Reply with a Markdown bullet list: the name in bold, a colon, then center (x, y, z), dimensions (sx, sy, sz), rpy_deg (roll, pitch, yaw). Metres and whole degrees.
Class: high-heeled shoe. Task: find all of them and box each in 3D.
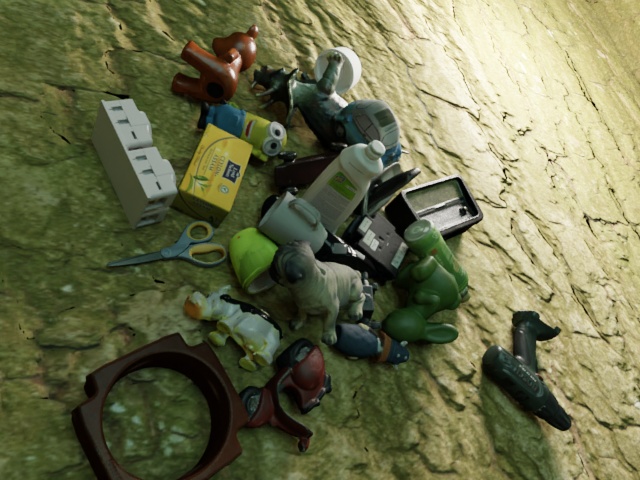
- **high-heeled shoe**: center (-0.002, -0.003, 1.046), dimensions (0.248, 0.086, 0.145), rpy_deg (20, 37, -31)

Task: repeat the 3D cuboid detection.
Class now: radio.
- **radio**: center (0.269, -0.063, 1.240), dimensions (0.229, 0.073, 0.131), rpy_deg (-19, 74, -38)

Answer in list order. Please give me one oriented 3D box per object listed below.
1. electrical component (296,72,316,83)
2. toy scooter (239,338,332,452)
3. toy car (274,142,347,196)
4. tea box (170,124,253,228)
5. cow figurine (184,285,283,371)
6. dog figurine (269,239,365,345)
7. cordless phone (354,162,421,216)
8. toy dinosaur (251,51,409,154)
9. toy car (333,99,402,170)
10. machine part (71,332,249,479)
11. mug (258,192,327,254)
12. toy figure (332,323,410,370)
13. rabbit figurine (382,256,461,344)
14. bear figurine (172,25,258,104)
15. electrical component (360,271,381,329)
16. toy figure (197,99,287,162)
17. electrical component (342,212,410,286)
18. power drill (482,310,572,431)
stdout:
- **electrical component**: center (-0.031, -0.352, 1.257), dimensions (0.063, 0.021, 0.094), rpy_deg (-19, 75, -38)
- **toy scooter**: center (-0.040, 0.253, 0.862), dimensions (0.135, 0.075, 0.184), rpy_deg (49, 52, 2)
- **toy car**: center (-0.017, -0.148, 1.111), dimensions (0.202, 0.053, 0.089), rpy_deg (-17, 118, -36)
- **tea box**: center (-0.197, -0.119, 0.986), dimensions (0.098, 0.068, 0.170), rpy_deg (24, 52, -18)
- **cow figurine**: center (-0.136, 0.128, 0.878), dimensions (0.167, 0.068, 0.098), rpy_deg (43, 43, -8)
- **dog figurine**: center (0.004, 0.056, 0.911), dimensions (0.121, 0.190, 0.172), rpy_deg (9, 42, 26)
- **cordless phone**: center (0.153, -0.126, 1.129), dimensions (0.146, 0.184, 0.088), rpy_deg (-37, 97, -40)
- **toy dinosaur**: center (0.036, -0.261, 1.190), dimensions (0.404, 0.131, 0.192), rpy_deg (39, 74, -20)
- **toy car**: center (0.108, -0.227, 1.093), dimensions (0.109, 0.103, 0.161), rpy_deg (-27, 78, -25)
- **machine part**: center (-0.219, 0.249, 0.745), dimensions (0.201, 0.087, 0.201), rpy_deg (-24, 79, -39)
- **mug**: center (-0.035, -0.027, 0.927), dimensions (0.107, 0.109, 0.081), rpy_deg (39, 45, -15)
- **toy figure**: center (0.095, 0.192, 0.990), dimensions (0.154, 0.064, 0.058), rpy_deg (20, 32, -22)
- **rabbit figurine**: center (0.194, 0.143, 1.070), dimensions (0.159, 0.121, 0.170), rpy_deg (46, 67, -10)
- **bear figurine**: center (-0.205, -0.372, 1.099), dimensions (0.132, 0.120, 0.196), rpy_deg (23, 52, -15)
- **electrical component**: center (0.093, 0.121, 1.030), dimensions (0.045, 0.078, 0.102), rpy_deg (1, 55, -6)
- **toy figure**: center (-0.151, -0.221, 1.066), dimensions (0.180, 0.082, 0.089), rpy_deg (16, 26, -16)
- **electrical component**: center (0.113, 0.011, 1.111), dimensions (0.134, 0.058, 0.115), rpy_deg (41, 47, -5)
- **power drill**: center (0.466, 0.272, 1.173), dimensions (0.232, 0.086, 0.207), rpy_deg (35, 58, -7)
